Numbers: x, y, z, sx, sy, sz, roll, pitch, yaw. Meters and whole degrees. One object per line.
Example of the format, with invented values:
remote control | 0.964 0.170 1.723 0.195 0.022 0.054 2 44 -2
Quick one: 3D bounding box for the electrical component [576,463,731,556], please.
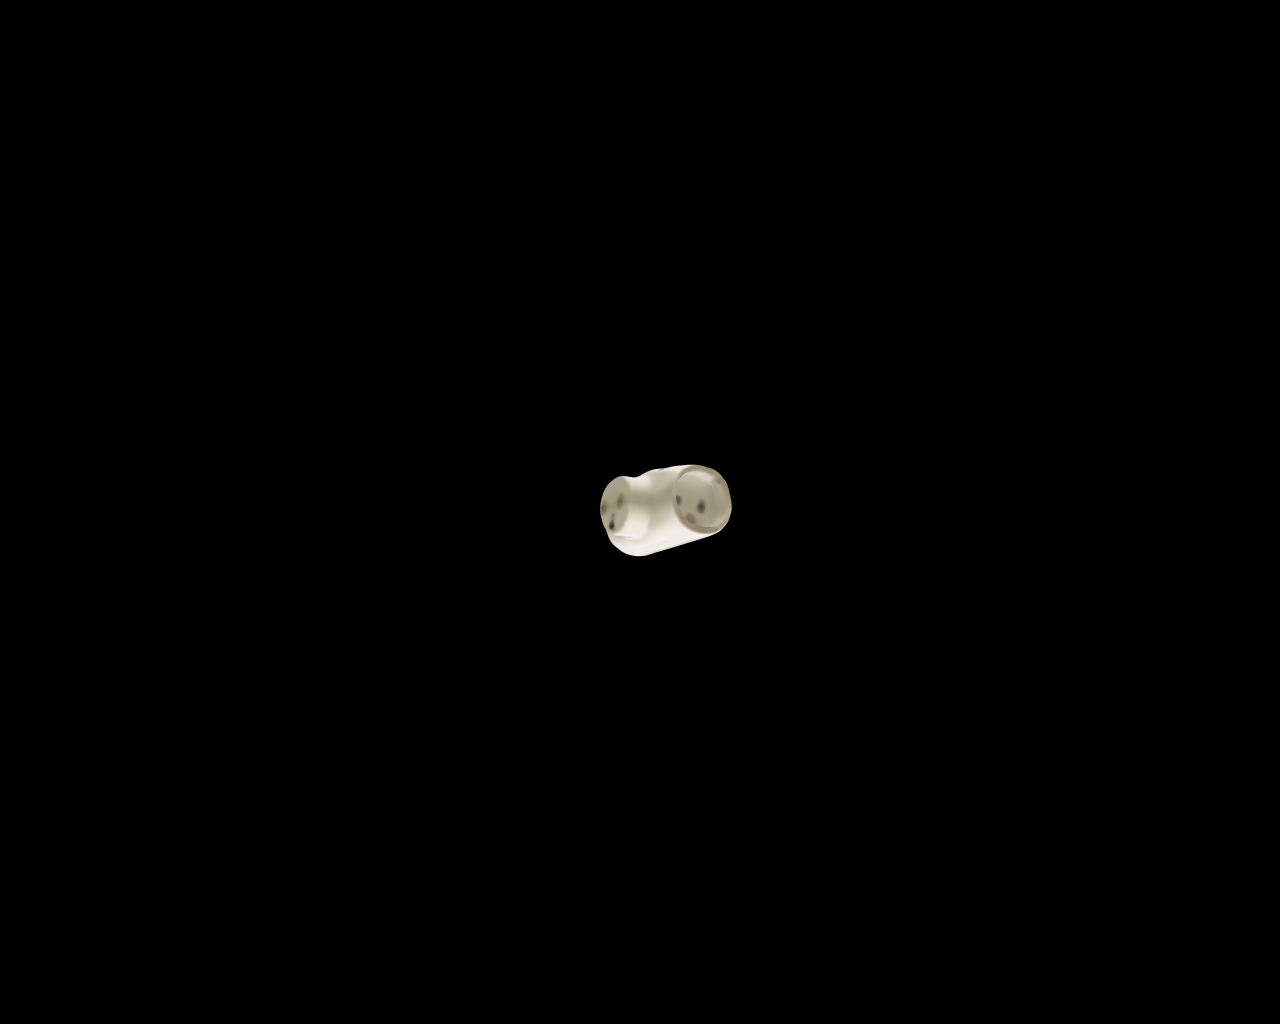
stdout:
electrical component | 0.001 -0.003 0.650 0.079 0.043 0.077 8 -16 -31
